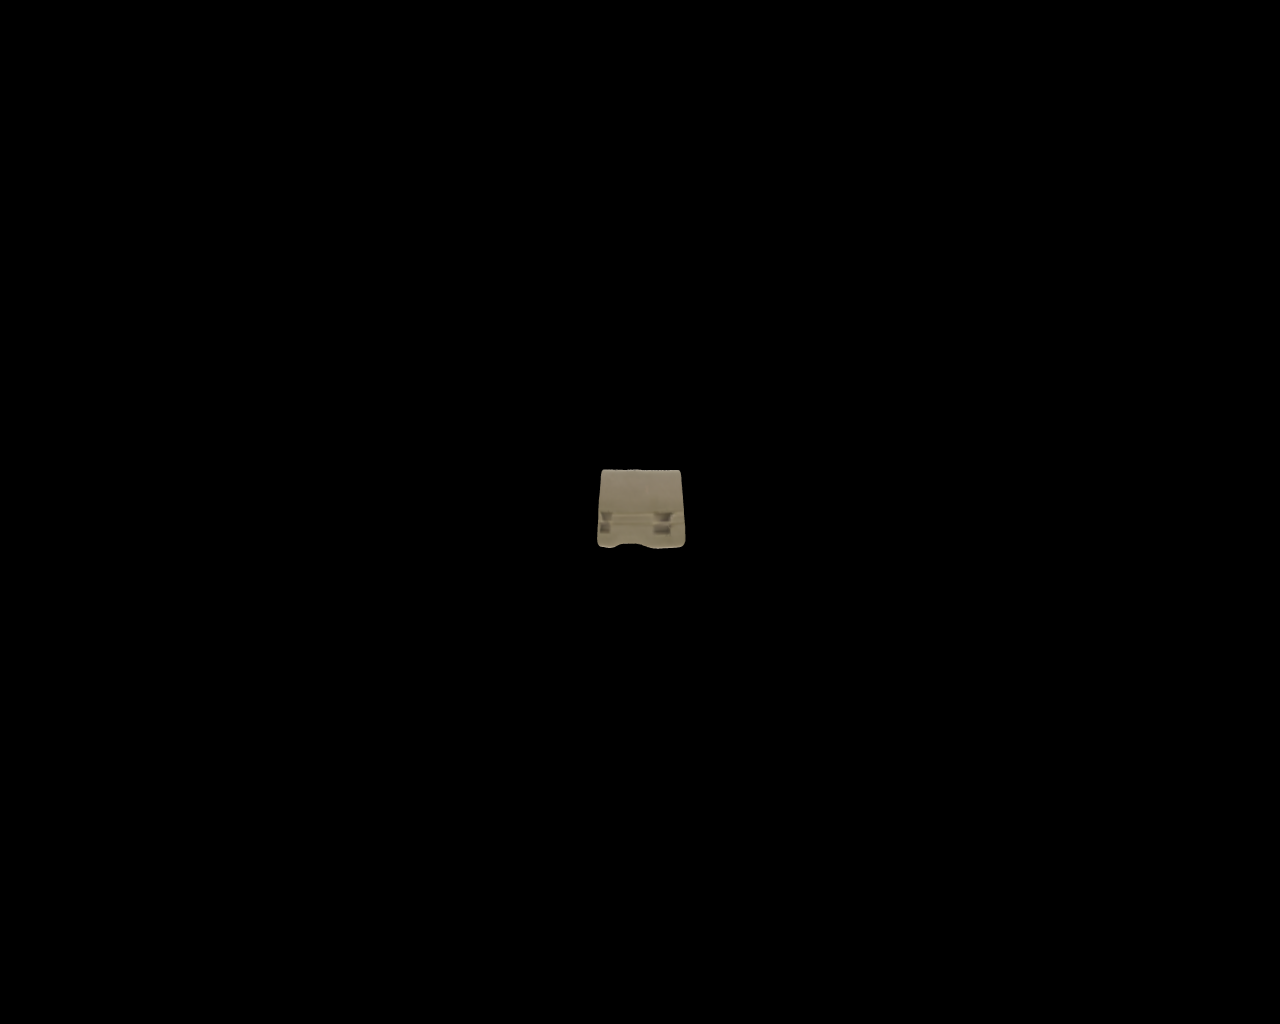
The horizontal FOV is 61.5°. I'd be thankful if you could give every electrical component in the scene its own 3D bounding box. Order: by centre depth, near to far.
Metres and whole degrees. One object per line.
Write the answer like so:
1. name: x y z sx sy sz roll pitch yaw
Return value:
1. electrical component: 0.001 -0.003 0.650 0.055 0.047 0.055 0 2 0
